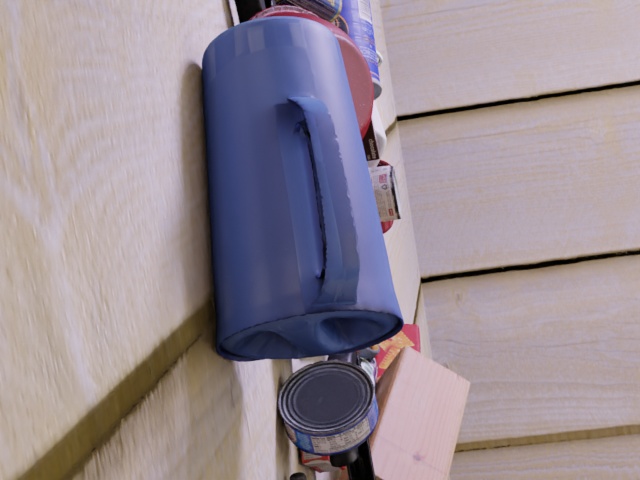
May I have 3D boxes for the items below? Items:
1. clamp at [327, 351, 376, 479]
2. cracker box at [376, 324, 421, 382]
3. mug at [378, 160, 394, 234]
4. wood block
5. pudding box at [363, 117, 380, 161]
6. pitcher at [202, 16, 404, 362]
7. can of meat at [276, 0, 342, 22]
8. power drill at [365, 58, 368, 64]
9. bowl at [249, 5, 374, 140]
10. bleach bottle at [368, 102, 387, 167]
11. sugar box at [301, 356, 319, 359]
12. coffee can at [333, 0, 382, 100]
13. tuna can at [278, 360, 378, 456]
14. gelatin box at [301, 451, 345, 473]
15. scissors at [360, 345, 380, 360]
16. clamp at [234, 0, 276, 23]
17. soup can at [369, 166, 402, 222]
[{"bbox_3d":[0.026,0.162,1.002,0.120,0.039,0.171,75,6,-59],"label":"clamp"},{"bbox_3d":[0.091,0.234,1.373,0.213,0.072,0.164,-84,178,-56],"label":"cracker box"},{"bbox_3d":[0.050,-0.058,1.442,0.117,0.093,0.081,37,-38,49],"label":"mug"},{"bbox_3d":[0.088,0.221,1.144,0.090,0.091,0.205,-59,-178,35],"label":"wood block"},{"bbox_3d":[0.017,-0.136,1.242,0.113,0.090,0.039,72,13,-50],"label":"pudding box"},{"bbox_3d":[-0.019,-0.041,0.777,0.144,0.149,0.243,21,56,-55],"label":"pitcher"},{"bbox_3d":[-0.026,-0.272,1.080,0.083,0.058,0.102,15,61,-51],"label":"can of meat"},{"bbox_3d":[0.015,-0.131,1.089,0.187,0.057,0.184,60,39,-75],"label":"power drill"},{"bbox_3d":[-0.004,-0.128,0.926,0.161,0.055,0.162,3,85,-42],"label":"bowl"},{"bbox_3d":[0.037,-0.152,1.438,0.103,0.068,0.251,-59,-167,20],"label":"bleach bottle"},{"bbox_3d":[-0.021,0.021,0.994,0.093,0.048,0.176,41,41,-79],"label":"sugar box"},{"bbox_3d":[0.016,-0.238,1.283,0.102,0.103,0.140,49,34,-74],"label":"coffee can"},{"bbox_3d":[0.008,0.147,0.936,0.086,0.086,0.034,-87,168,-51],"label":"tuna can"},{"bbox_3d":[0.000,0.185,1.037,0.089,0.030,0.073,57,25,-69],"label":"gelatin box"},{"bbox_3d":[0.025,0.114,1.164,0.096,0.016,0.201,41,14,-6],"label":"scissors"},{"bbox_3d":[-0.069,-0.270,0.978,0.164,0.036,0.210,30,53,-78],"label":"clamp"},{"bbox_3d":[0.045,-0.051,1.304,0.068,0.102,0.068,-8,90,-81],"label":"soup can"}]
